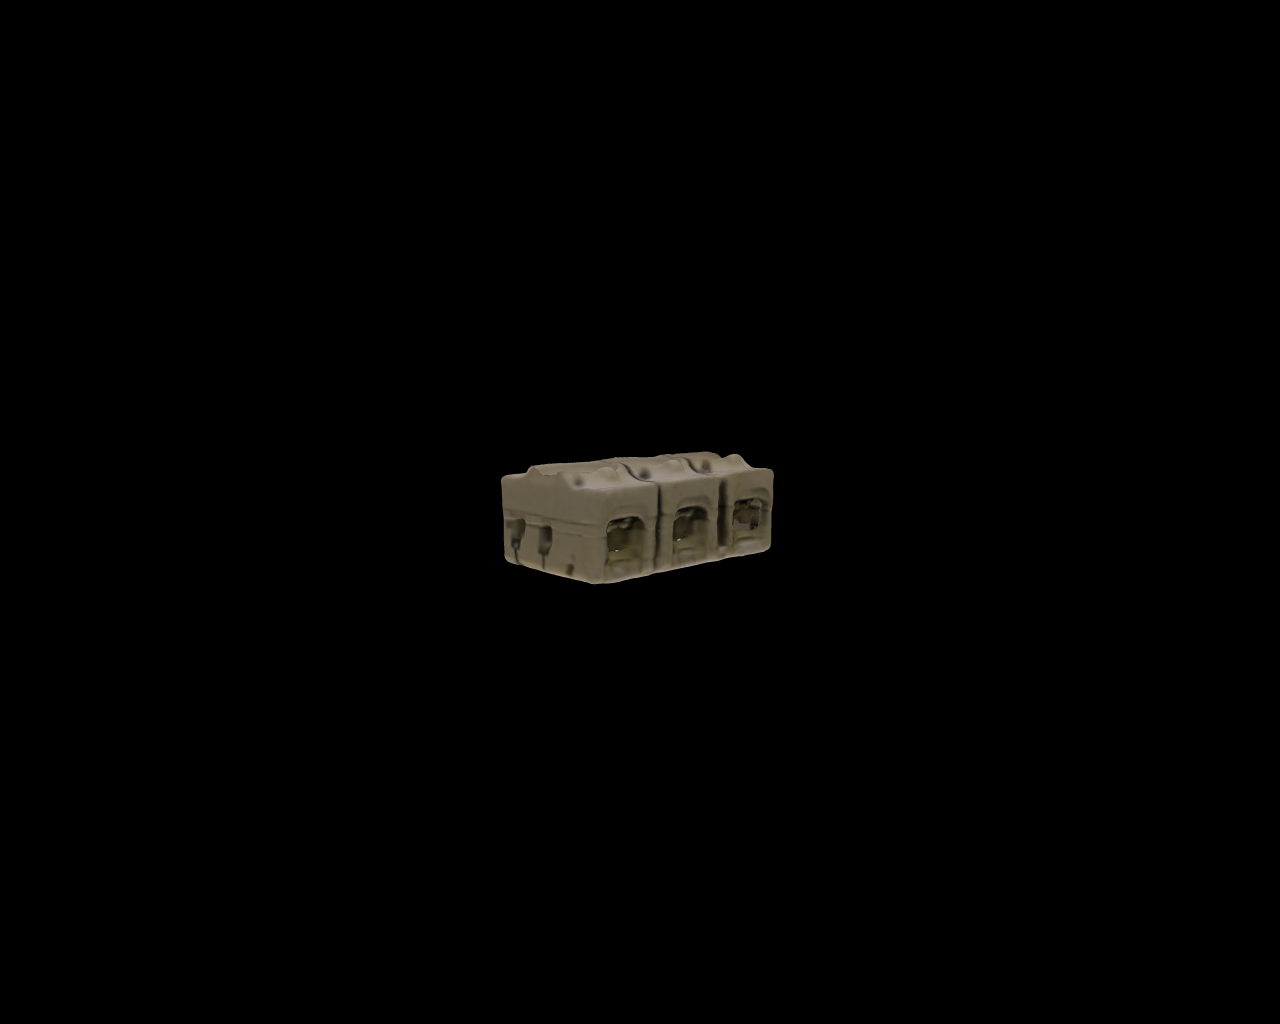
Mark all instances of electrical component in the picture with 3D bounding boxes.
[{"bbox_3d":[0.001,-0.003,0.650,0.150,0.061,0.089,-8,12,-43],"label":"electrical component"}]
